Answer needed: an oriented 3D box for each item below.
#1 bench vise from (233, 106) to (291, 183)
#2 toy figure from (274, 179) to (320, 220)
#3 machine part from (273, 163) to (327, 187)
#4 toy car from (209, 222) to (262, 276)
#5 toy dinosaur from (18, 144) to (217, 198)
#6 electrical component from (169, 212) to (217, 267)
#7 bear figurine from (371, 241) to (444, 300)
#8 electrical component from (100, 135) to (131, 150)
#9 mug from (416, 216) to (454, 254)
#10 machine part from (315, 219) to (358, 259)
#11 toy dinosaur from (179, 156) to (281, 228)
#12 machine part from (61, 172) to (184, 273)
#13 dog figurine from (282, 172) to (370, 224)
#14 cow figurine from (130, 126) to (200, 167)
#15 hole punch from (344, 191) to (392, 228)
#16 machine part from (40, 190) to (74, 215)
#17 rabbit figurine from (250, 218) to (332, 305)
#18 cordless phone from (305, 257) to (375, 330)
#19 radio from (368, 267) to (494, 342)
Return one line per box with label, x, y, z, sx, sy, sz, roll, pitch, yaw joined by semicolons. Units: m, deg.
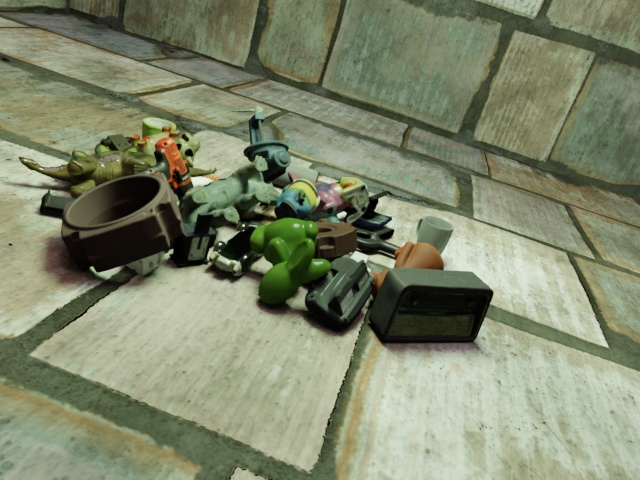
bench vise;-0.161;-0.234;1.443;0.129;0.240;0.224;-5;-11;-27
toy figure;-0.054;-0.093;1.274;0.082;0.089;0.180;-6;13;21
machine part;-0.092;-0.192;1.600;0.243;0.079;0.079;18;24;1
toy car;-0.165;0.019;1.133;0.074;0.056;0.202;26;27;6
toy dinosaur;-0.452;-0.166;1.283;0.471;0.105;0.199;4;25;-32
electrical component;-0.247;-0.008;1.058;0.075;0.119;0.048;-10;36;-41
bear figurine;0.175;0.088;1.166;0.196;0.132;0.120;-34;87;-25
electrical component;-0.560;-0.259;1.488;0.078;0.045;0.102;50;32;2
mug;0.286;-0.004;1.409;0.081;0.107;0.110;-1;26;-35
machine part;-0.003;-0.004;1.222;0.179;0.056;0.179;-2;15;0
toy dinosaur;-0.237;-0.086;1.231;0.405;0.131;0.192;-26;4;-41
machine part;-0.366;-0.041;0.997;0.201;0.087;0.201;-21;35;-10
dog figurine;0.002;-0.122;1.437;0.191;0.108;0.219;-37;47;-17
cow figurine;-0.416;-0.244;1.477;0.195;0.127;0.086;-26;45;-37
hole punch;0.134;-0.077;1.509;0.116;0.092;0.142;-14;10;32
machine part;-0.504;-0.064;1.110;0.139;0.039;0.084;14;30;-10
rabbit figurine;-0.057;0.051;1.045;0.159;0.121;0.170;-15;45;31
cordless phone;0.001;0.093;1.066;0.184;0.088;0.146;7;43;37
radio;0.221;0.128;1.055;0.229;0.131;0.073;4;26;-26
